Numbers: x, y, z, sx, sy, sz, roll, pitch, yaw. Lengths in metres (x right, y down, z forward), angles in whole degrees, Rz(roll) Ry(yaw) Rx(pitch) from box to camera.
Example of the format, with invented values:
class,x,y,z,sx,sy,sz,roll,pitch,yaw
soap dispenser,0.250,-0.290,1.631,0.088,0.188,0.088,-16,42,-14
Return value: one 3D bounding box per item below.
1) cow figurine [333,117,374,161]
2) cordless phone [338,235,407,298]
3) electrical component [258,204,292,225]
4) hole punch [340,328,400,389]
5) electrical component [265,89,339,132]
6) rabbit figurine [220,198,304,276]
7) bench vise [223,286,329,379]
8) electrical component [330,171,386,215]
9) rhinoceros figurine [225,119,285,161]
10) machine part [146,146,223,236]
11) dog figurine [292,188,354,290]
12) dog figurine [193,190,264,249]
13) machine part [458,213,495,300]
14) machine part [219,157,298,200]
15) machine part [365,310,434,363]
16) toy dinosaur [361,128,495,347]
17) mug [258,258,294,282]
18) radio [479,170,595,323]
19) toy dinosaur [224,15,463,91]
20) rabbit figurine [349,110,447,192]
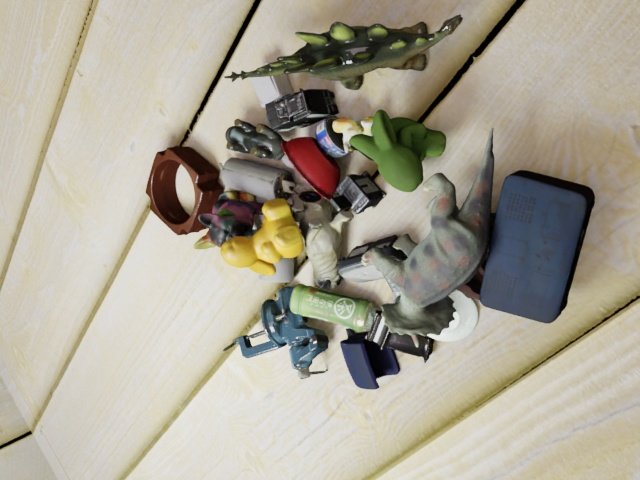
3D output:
class,x,y,z,sx,sy,sz,roll,pitch,yaw
cow figurine,0.104,-0.194,1.065,0.168,0.068,0.098,12,116,24
cordless phone,0.138,0.094,1.118,0.147,0.089,0.184,-18,109,36
electrical component,-0.097,-0.060,1.240,0.078,0.102,0.045,3,99,26
hole punch,0.096,0.266,1.180,0.116,0.092,0.142,-21,92,42
electrical component,-0.047,-0.272,1.136,0.134,0.115,0.058,-13,91,36
rabbit figurine,-0.128,0.007,1.148,0.122,0.173,0.162,62,166,22
bench vise,-0.103,0.236,1.286,0.241,0.129,0.223,-21,80,21
electrical component,0.072,-0.094,1.088,0.075,0.119,0.047,53,126,17
rhinoceros figurine,-0.152,-0.228,1.228,0.191,0.112,0.073,20,99,44
machine part,-0.359,-0.131,1.421,0.201,0.087,0.201,39,120,23
dog figurine,-0.005,-0.002,1.193,0.172,0.121,0.190,-113,21,-49
dog figurine,-0.224,-0.044,1.259,0.192,0.219,0.108,28,113,28
machine part,0.319,0.036,0.977,0.180,0.056,0.179,11,108,35
machine part,-0.149,-0.142,1.267,0.244,0.079,0.079,17,111,32
machine part,0.169,0.201,1.113,0.139,0.039,0.084,24,104,9
toy dinosaur,0.209,0.025,0.912,0.192,0.131,0.404,52,130,24
mug,-0.110,0.042,1.271,0.081,0.109,0.107,7,93,44
radio,0.347,0.012,0.867,0.131,0.073,0.229,18,113,32
toy dinosaur,0.033,-0.346,1.006,0.472,0.198,0.105,-5,95,36
rabbit figurine,0.140,-0.153,0.925,0.159,0.170,0.121,39,118,-14
